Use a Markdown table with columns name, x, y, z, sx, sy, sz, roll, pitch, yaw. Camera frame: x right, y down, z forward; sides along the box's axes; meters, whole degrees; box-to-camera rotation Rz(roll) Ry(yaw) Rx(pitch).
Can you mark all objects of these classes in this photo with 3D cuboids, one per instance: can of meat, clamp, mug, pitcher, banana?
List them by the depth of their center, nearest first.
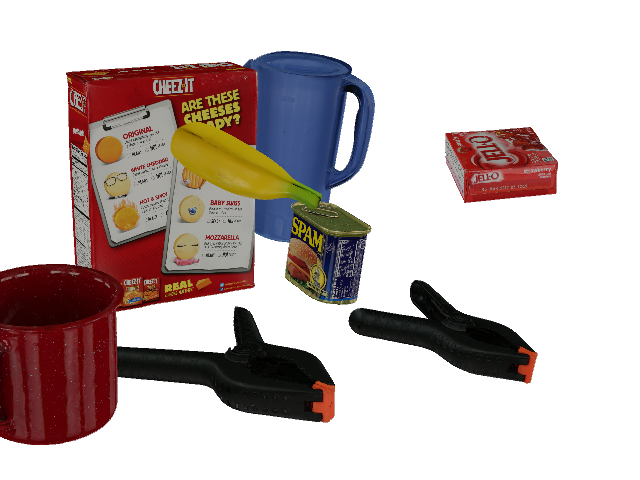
| name | x | y | z | sx | sy | sz | roll | pitch | yaw |
| --- | --- | --- | --- | --- | --- | --- | --- | --- | --- |
| mug | -0.169 | 0.073 | 0.633 | 0.093 | 0.081 | 0.117 | 12 | 23 | 22 |
| banana | -0.075 | -0.059 | 0.790 | 0.069 | 0.037 | 0.198 | 38 | -4 | -34 |
| clamp | -0.061 | 0.104 | 0.908 | 0.210 | 0.036 | 0.164 | 13 | 21 | 36 |
| clamp | 0.125 | 0.082 | 0.994 | 0.172 | 0.039 | 0.120 | 21 | 31 | 22 |
| can of meat | 0.005 | 0.013 | 1.143 | 0.057 | 0.084 | 0.102 | -3 | 21 | -30 |
| pitcher | -0.026 | -0.123 | 1.425 | 0.144 | 0.243 | 0.149 | -4 | 24 | -22 |

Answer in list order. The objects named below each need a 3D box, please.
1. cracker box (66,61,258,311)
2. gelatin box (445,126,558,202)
| name | x | y | z | sx | sy | sz | roll | pitch | yaw |
| --- | --- | --- | --- | --- | --- | --- | --- | --- | --- |
| cracker box | -0.145 | -0.052 | 0.987 | 0.163 | 0.214 | 0.072 | -9 | 21 | -29 |
| gelatin box | 0.143 | -0.062 | 0.852 | 0.073 | 0.030 | 0.089 | -5 | 25 | -1 |
